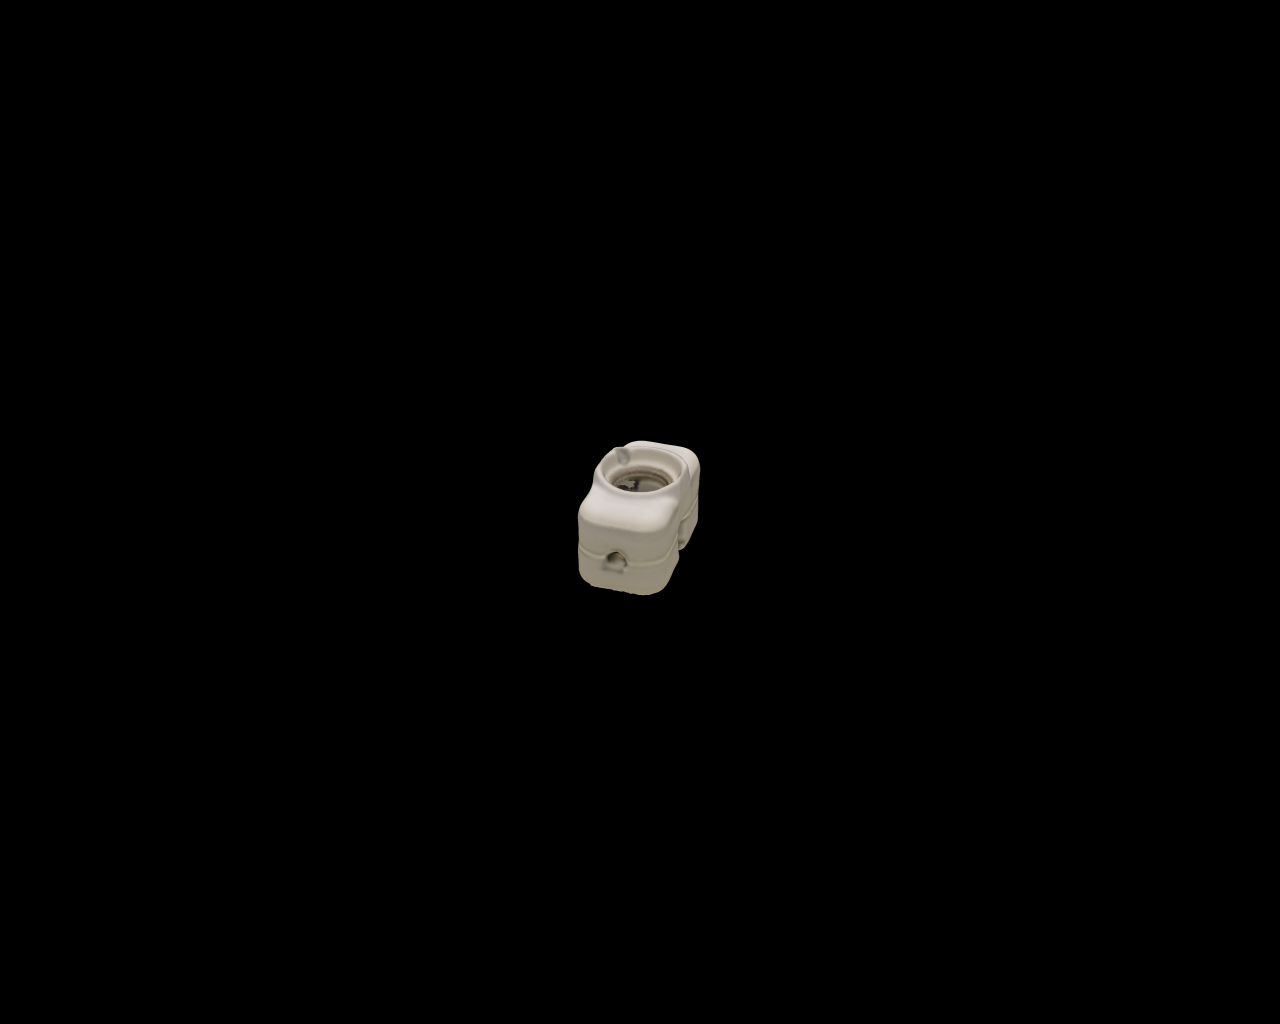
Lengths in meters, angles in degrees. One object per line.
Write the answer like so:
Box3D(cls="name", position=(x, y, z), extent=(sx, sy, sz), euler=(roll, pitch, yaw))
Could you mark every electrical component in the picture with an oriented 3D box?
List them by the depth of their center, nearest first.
Box3D(cls="electrical component", position=(0.001, -0.003, 0.650), extent=(0.054, 0.059, 0.095), euler=(10, 35, 15))
